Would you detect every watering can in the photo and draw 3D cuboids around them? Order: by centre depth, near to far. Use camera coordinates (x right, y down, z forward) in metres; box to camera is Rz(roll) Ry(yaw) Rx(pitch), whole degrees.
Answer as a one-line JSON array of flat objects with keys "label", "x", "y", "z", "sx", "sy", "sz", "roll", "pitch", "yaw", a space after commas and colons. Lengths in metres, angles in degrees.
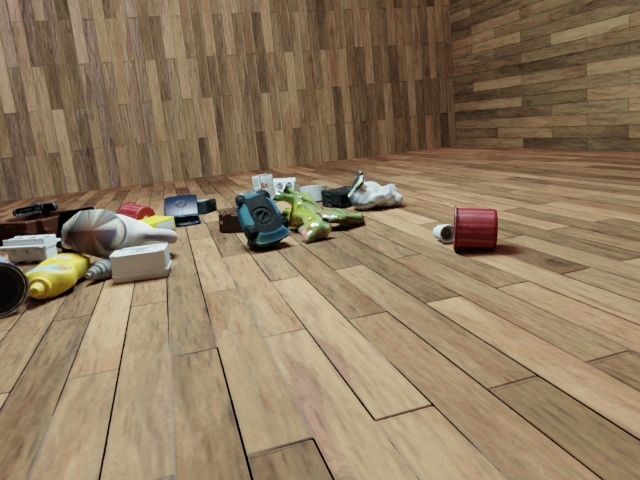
[{"label": "watering can", "x": -0.517, "y": -0.003, "z": 1.216, "sx": 0.347, "sy": 0.105, "sz": 0.223, "roll": -3, "pitch": -9, "yaw": 12}]

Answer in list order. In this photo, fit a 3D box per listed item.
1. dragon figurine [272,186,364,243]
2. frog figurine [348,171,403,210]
[{"label": "dragon figurine", "x": 0.004, "y": -0.072, "z": 1.425, "sx": 0.243, "sy": 0.120, "sz": 0.415, "roll": 15, "pitch": 20, "yaw": 13}, {"label": "frog figurine", "x": 0.173, "y": -0.135, "z": 1.611, "sx": 0.159, "sy": 0.123, "sz": 0.137, "roll": 29, "pitch": -1, "yaw": -8}]
